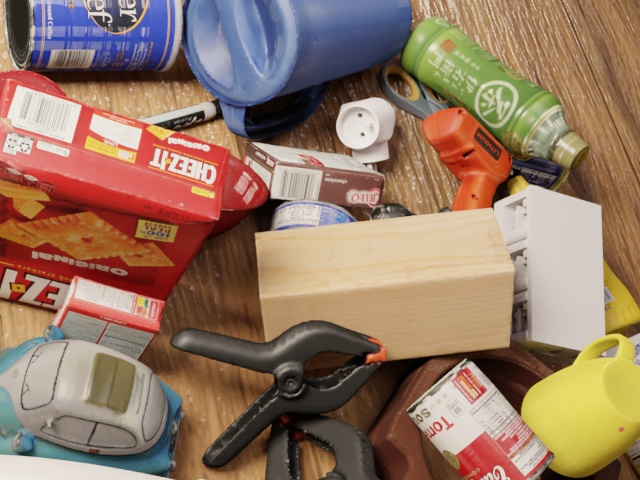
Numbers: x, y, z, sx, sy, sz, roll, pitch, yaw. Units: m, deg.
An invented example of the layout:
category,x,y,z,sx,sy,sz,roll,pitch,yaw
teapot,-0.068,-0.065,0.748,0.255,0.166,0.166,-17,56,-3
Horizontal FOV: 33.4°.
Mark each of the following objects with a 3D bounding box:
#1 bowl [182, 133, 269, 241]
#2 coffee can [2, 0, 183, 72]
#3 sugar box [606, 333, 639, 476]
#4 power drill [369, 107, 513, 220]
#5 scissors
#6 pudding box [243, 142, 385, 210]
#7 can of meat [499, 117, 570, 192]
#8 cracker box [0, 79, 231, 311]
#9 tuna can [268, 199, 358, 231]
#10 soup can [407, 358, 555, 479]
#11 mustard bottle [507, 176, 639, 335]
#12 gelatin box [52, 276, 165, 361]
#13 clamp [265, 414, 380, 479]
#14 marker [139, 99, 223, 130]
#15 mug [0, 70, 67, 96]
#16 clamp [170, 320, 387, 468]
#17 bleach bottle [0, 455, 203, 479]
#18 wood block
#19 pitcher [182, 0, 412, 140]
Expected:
category,x,y,z,sx,sy,sz,roll,pitch,yaw
bowl,-0.129,-0.043,0.929,0.162,0.055,0.162,18,22,-8
coffee can,-0.210,-0.206,0.984,0.140,0.103,0.103,-6,64,-28
sugar box,0.337,0.182,1.053,0.093,0.048,0.176,-16,65,-33
power drill,0.122,-0.033,1.031,0.184,0.057,0.187,40,52,-36
scissors,0.119,-0.120,1.149,0.096,0.016,0.202,2,60,-23
pudding box,-0.008,-0.061,1.006,0.113,0.090,0.039,7,103,-24
can of meat,0.219,-0.106,1.165,0.083,0.058,0.102,13,56,-16
cracker box,-0.179,-0.014,0.811,0.164,0.214,0.072,17,57,-16
tuna can,-0.006,0.001,0.969,0.086,0.086,0.033,20,56,-14
soup can,0.126,0.153,0.844,0.068,0.069,0.102,-34,79,-37
mustard bottle,0.245,0.017,1.099,0.096,0.058,0.192,-17,70,-24
gelatin box,-0.171,0.068,0.844,0.073,0.089,0.030,18,54,-16
clamp,0.022,0.199,0.828,0.164,0.036,0.210,-31,41,2
marker,-0.130,-0.118,1.023,0.120,0.020,0.020,-21,72,-34
mug,-0.259,-0.081,0.896,0.093,0.082,0.117,27,53,-10
clamp,-0.030,0.119,0.860,0.171,0.120,0.039,-5,22,-7
bleach bottle,-0.203,0.192,0.748,0.250,0.103,0.068,18,13,-13
wood block,0.053,0.042,0.910,0.206,0.091,0.090,-6,39,-2
pitcher,-0.013,-0.202,1.048,0.242,0.149,0.145,-23,81,-53
